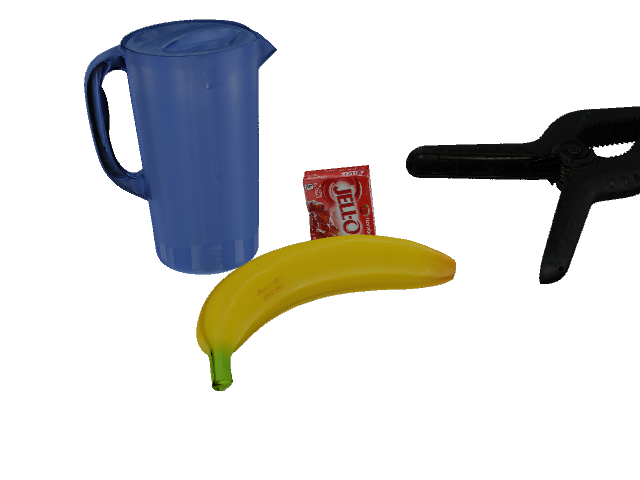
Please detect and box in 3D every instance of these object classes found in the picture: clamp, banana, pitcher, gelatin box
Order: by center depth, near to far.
[{"bbox_3d":[-0.004,0.031,0.652,0.197,0.070,0.037,-24,-23,-34],"label":"banana"},{"bbox_3d":[0.193,-0.048,0.809,0.209,0.036,0.165,-20,46,-18],"label":"clamp"},{"bbox_3d":[-0.132,-0.092,1.070,0.149,0.243,0.144,12,29,26],"label":"pitcher"},{"bbox_3d":[0.022,-0.037,1.189,0.073,0.089,0.030,-4,30,6],"label":"gelatin box"}]
